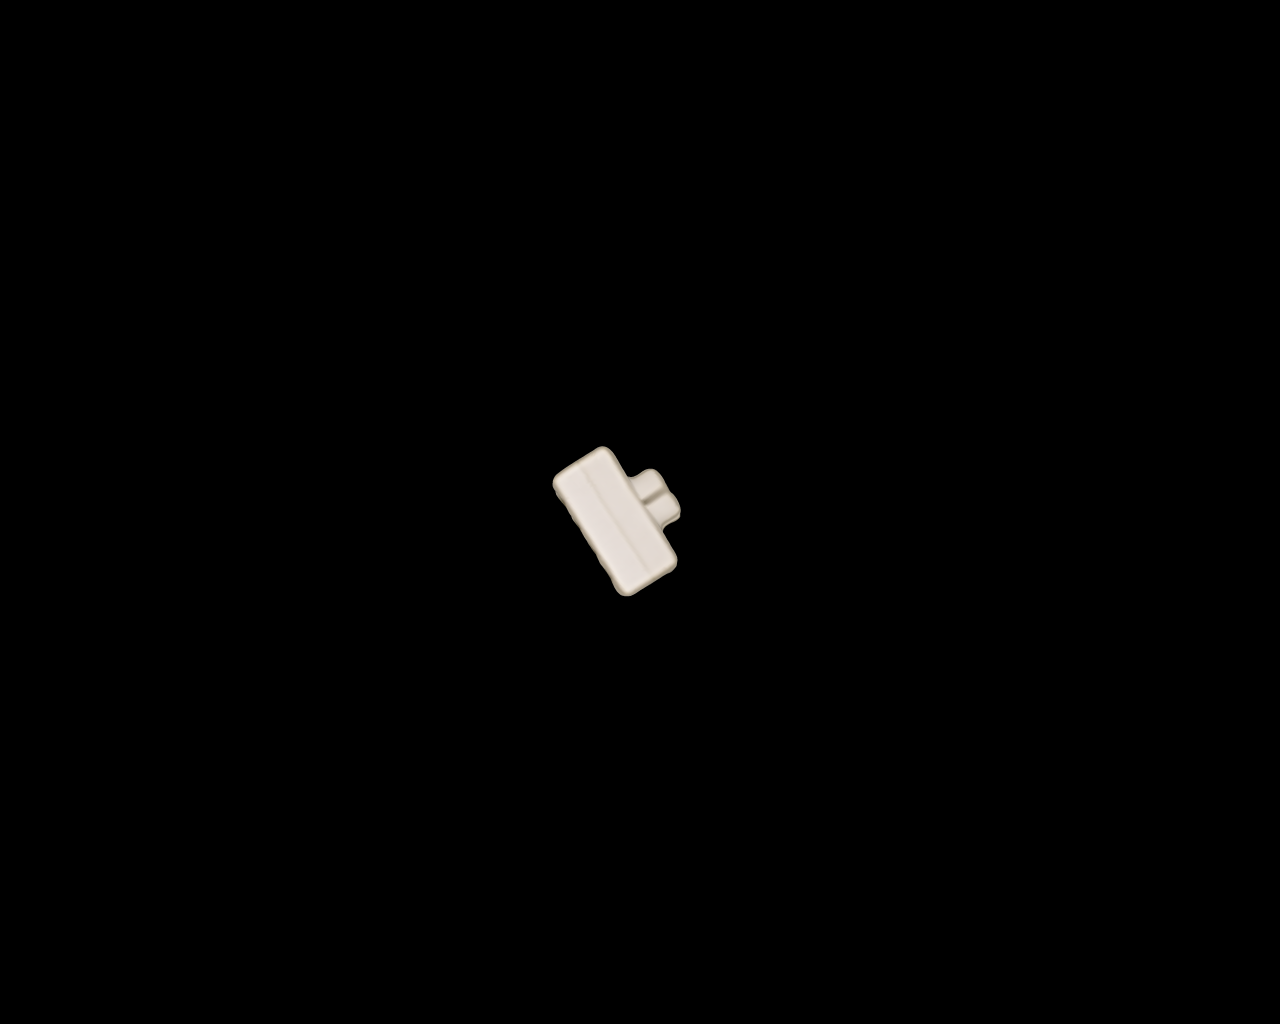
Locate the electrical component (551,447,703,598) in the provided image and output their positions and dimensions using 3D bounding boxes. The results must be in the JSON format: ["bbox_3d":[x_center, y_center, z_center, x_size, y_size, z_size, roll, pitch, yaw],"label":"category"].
[{"bbox_3d":[0.001,-0.003,0.650,0.076,0.083,0.047,-32,-4,-2],"label":"electrical component"}]
